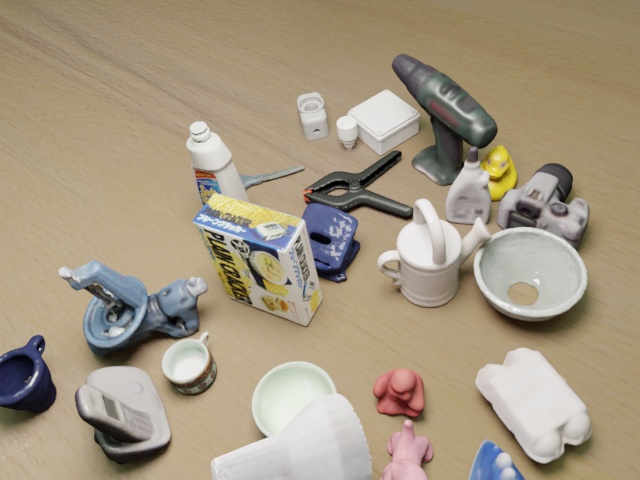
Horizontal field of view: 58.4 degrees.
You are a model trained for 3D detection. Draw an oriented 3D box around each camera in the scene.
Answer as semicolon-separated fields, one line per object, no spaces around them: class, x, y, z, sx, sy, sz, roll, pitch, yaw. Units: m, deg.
camera;0.396;-0.069;0.979;0.142;0.101;0.137;27;61;26

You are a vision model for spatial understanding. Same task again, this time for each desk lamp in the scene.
desk lamp;-0.037;0.292;0.696;0.203;0.214;0.117;-21;52;-8

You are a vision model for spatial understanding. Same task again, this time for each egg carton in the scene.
egg carton;0.293;0.224;0.789;0.107;0.069;0.150;-27;53;-12

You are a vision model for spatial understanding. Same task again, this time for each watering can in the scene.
watering can;0.176;0.010;0.893;0.173;0.194;0.100;-32;54;-15

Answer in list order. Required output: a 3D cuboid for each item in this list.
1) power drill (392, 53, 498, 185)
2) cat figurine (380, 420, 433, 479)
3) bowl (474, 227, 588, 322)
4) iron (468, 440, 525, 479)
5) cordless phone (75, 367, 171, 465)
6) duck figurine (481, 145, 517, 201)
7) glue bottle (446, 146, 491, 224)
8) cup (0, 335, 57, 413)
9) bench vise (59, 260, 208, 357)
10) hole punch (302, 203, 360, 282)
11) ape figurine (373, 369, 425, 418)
power drill;0.217;-0.210;1.046;0.076;0.209;0.228;-37;56;-18
cat figurine;0.109;0.296;0.732;0.067;0.118;0.128;4;53;12
bowl;0.324;0.065;0.903;0.167;0.075;0.167;-4;52;6
iron;0.225;0.341;0.664;0.118;0.142;0.258;-7;52;4
cordless phone;-0.292;0.224;0.807;0.094;0.185;0.147;-29;54;-13
duck figurine;0.325;-0.136;1.051;0.077;0.086;0.105;16;57;20
glue bottle;0.256;-0.093;0.973;0.078;0.173;0.037;6;54;14
cup;-0.450;0.217;0.895;0.091;0.095;0.118;6;54;13
bench vise;-0.293;0.082;0.894;0.208;0.220;0.121;-33;55;-16
hole punch;0.009;0.004;0.989;0.108;0.091;0.101;20;58;22
ape figurine;0.116;0.211;0.812;0.076;0.092;0.077;-38;56;-19
